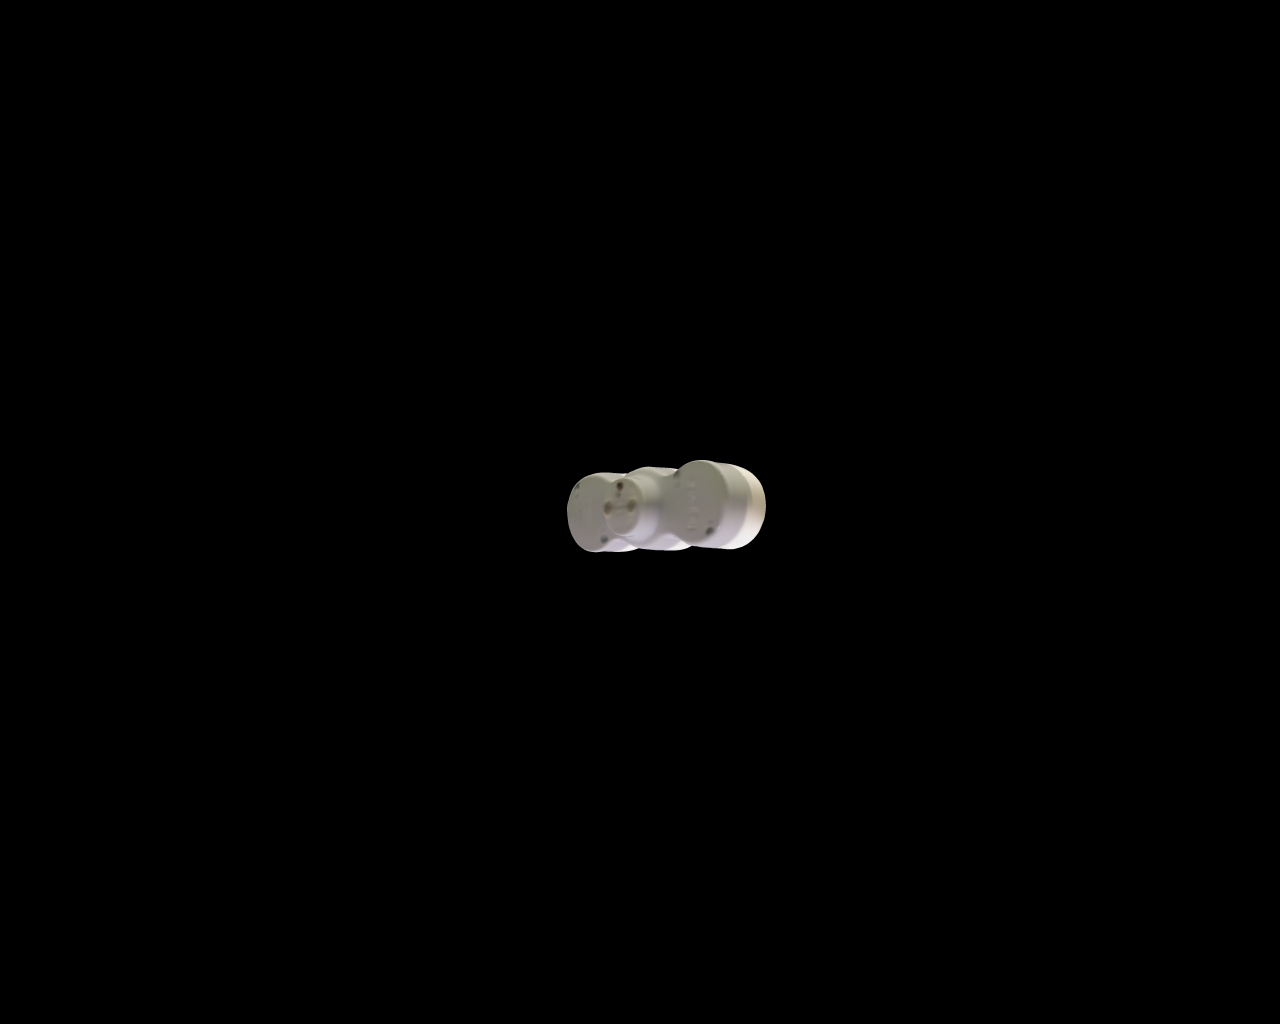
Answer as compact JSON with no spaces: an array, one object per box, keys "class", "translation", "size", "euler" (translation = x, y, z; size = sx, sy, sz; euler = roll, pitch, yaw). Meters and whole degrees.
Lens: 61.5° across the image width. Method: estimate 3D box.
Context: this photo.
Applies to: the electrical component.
[{"class":"electrical component","translation":[0.001,-0.003,0.650],"size":[0.138,0.052,0.074],"euler":[-4,-6,43]}]
